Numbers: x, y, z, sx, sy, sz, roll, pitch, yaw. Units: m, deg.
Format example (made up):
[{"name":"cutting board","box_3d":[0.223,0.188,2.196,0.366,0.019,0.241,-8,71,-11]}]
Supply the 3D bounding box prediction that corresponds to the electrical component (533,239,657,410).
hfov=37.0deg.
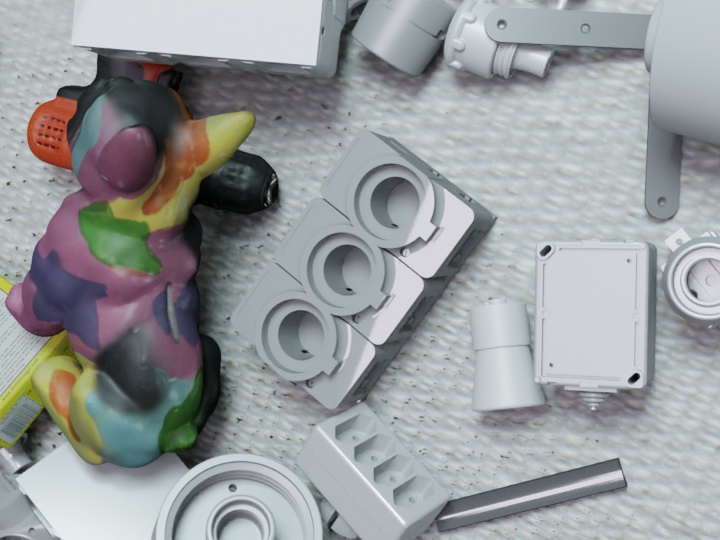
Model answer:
[{"name":"electrical component","box_3d":[0.136,0.031,0.614,0.062,0.061,0.096,1,90,21]}]

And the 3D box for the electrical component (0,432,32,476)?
[{"name":"electrical component","box_3d":[-0.261,0.120,0.776,0.043,0.043,0.062,-44,77,15]}]

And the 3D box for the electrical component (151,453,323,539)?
[{"name":"electrical component","box_3d":[-0.073,0.163,0.649,0.108,0.060,0.108,4,63,-7]}]

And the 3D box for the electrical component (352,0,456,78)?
[{"name":"electrical component","box_3d":[0.028,-0.151,0.661,0.055,0.055,0.047,38,107,17]}]

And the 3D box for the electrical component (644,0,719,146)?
[{"name":"electrical component","box_3d":[0.187,-0.121,0.573,0.060,0.108,0.108,15,95,26]}]

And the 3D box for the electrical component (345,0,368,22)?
[{"name":"electrical component","box_3d":[-0.012,-0.191,0.686,0.035,0.035,0.061,-31,77,18]}]

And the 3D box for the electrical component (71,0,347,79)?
[{"name":"electrical component","box_3d":[-0.087,-0.169,0.647,0.150,0.062,0.089,7,94,10]}]

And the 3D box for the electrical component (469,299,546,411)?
[{"name":"electrical component","box_3d":[0.086,0.050,0.645,0.044,0.044,0.065,-8,82,21]}]

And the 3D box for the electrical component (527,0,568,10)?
[{"name":"electrical component","box_3d":[0.124,-0.190,0.629,0.077,0.043,0.079,26,99,19]}]

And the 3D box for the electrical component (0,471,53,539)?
[{"name":"electrical component","box_3d":[-0.240,0.171,0.755,0.077,0.044,0.079,-16,121,20]}]

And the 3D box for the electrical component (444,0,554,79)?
[{"name":"electrical component","box_3d":[0.084,-0.135,0.644,0.062,0.048,0.048,24,98,13]}]

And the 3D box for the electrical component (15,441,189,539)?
[{"name":"electrical component","box_3d":[-0.141,0.174,0.704,0.089,0.061,0.150,-37,74,-23]}]

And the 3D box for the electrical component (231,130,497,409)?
[{"name":"electrical component","box_3d":[0.000,0.000,0.666,0.089,0.062,0.150,39,103,16]}]

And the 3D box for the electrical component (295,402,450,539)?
[{"name":"electrical component","box_3d":[0.000,0.142,0.672,0.083,0.047,0.075,45,128,21]}]

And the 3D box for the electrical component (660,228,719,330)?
[{"name":"electrical component","box_3d":[0.194,0.006,0.595,0.048,0.055,0.066,-40,77,16]}]
